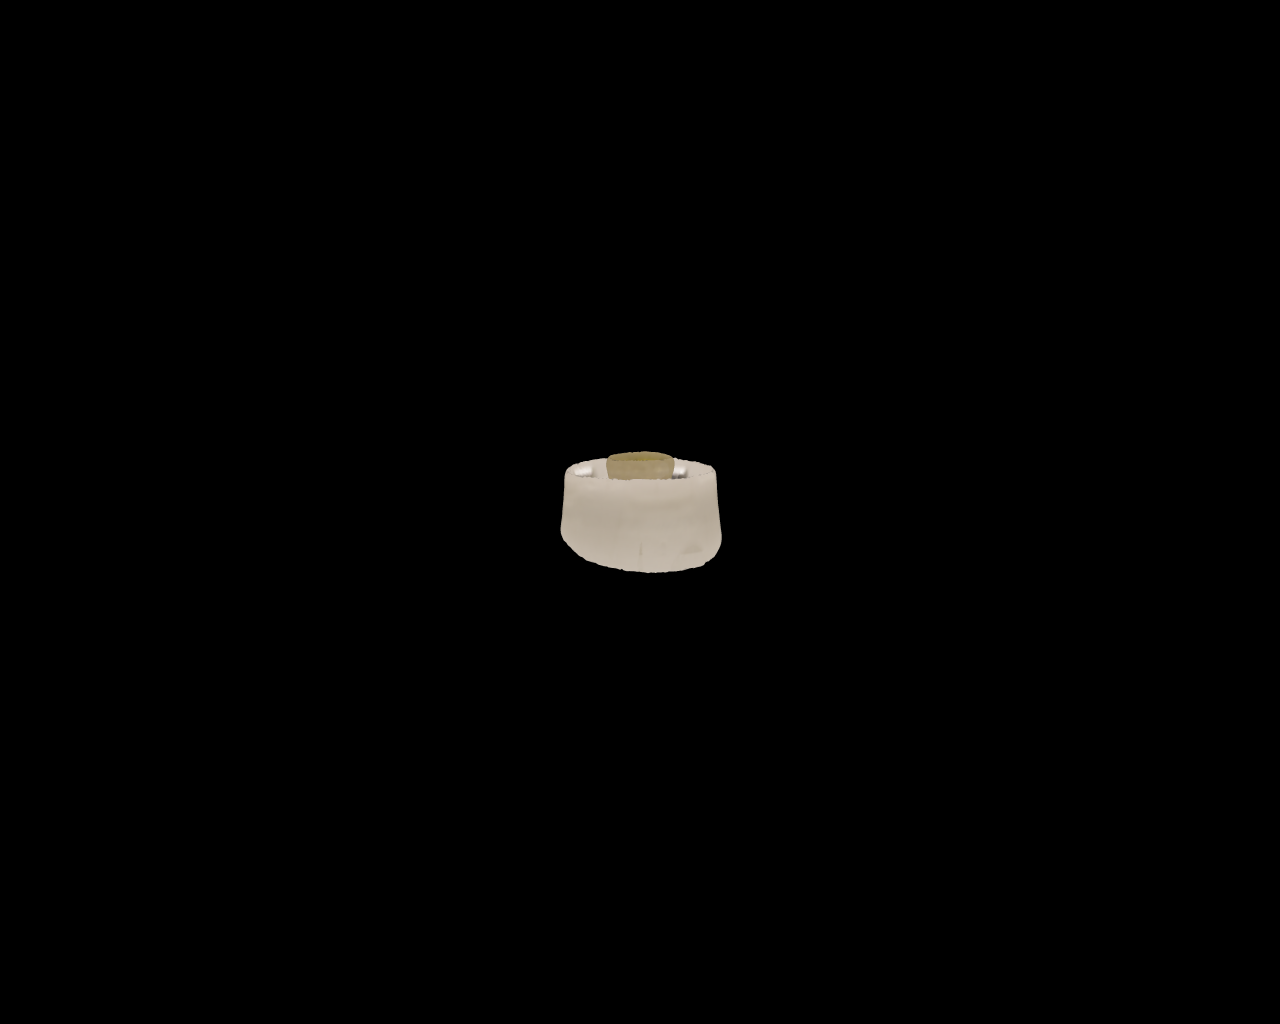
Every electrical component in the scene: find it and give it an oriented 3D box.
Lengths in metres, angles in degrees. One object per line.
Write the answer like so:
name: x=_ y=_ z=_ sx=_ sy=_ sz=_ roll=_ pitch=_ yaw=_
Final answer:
electrical component: x=0.001 y=-0.003 z=0.650 sx=0.099 sy=0.064 sz=0.099 roll=0 pitch=11 yaw=0
